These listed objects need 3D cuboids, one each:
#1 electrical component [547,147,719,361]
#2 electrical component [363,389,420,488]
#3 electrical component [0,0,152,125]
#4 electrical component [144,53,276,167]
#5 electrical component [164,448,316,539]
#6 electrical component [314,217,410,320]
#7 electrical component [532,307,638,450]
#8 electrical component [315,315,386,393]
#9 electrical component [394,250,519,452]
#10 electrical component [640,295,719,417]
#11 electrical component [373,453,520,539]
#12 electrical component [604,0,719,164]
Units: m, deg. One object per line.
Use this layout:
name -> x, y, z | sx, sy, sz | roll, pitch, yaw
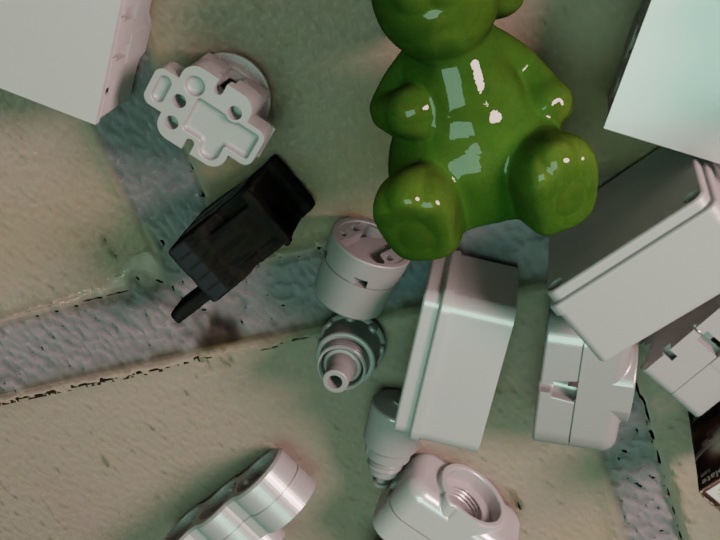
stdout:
electrical component -> 0.169, -0.015, 0.634 | 0.109, 0.108, 0.056 | -36, 105, 25
electrical component -> 0.022, 0.122, 0.770 | 0.040, 0.040, 0.078 | 15, 117, 6
electrical component -> -0.214, -0.166, 0.679 | 0.150, 0.061, 0.089 | 21, 117, 3
electrical component -> -0.089, -0.105, 0.681 | 0.078, 0.057, 0.058 | 33, 117, -3
electrical component -> -0.083, 0.201, 0.825 | 0.138, 0.052, 0.073 | -39, 101, 25
electrical component -> 0.000, 0.000, 0.712 | 0.055, 0.055, 0.047 | 24, 121, 1
electrical component -> 0.149, 0.068, 0.708 | 0.059, 0.053, 0.095 | 7, 116, 10
electrical component -> -0.010, 0.061, 0.737 | 0.048, 0.062, 0.048 | 5, 115, 11
electrical component -> 0.063, 0.052, 0.708 | 0.057, 0.078, 0.113 | 13, 117, 4
electrical component -> 0.230, 0.044, 0.680 | 0.056, 0.050, 0.089 | 40, 117, -6
electrical component -> 0.066, 0.181, 0.780 | 0.095, 0.053, 0.059 | 35, 117, -4
electrical component -> 0.215, -0.155, 0.585 | 0.105, 0.060, 0.186 | 18, 117, 4
